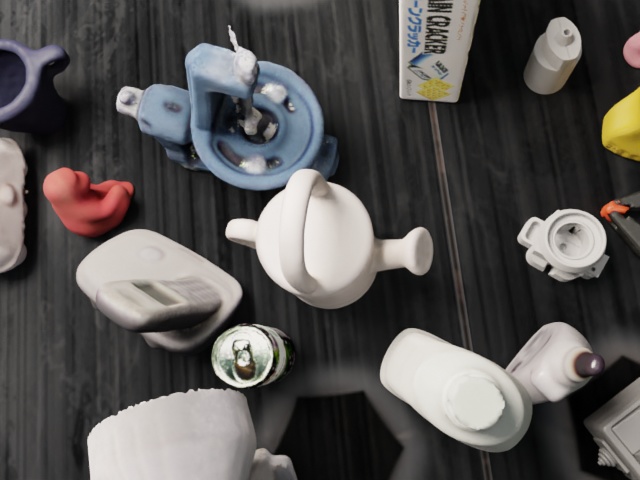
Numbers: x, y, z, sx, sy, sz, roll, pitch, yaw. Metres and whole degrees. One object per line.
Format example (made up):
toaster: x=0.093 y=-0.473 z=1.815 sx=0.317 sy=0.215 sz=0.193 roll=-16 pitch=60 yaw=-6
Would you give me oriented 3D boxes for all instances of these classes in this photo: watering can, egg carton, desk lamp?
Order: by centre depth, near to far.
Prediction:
desk lamp: x=-0.077 y=0.220 z=0.447 sx=0.118 sy=0.214 sz=0.203 roll=-22 pitch=77 yaw=3
watering can: x=0.005 y=0.000 z=0.489 sx=0.172 sy=0.194 sz=0.101 roll=-14 pitch=77 yaw=5
egg carton: x=-0.365 y=-0.035 z=0.609 sx=0.107 sy=0.069 sz=0.150 roll=-8 pitch=78 yaw=6

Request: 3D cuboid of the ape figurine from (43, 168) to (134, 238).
ape figurine: x=-0.243 y=-0.045 z=0.583 sx=0.077 sy=0.092 sz=0.076 roll=32 pitch=85 yaw=13

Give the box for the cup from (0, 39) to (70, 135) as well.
cup: x=-0.306 y=-0.159 z=0.613 sx=0.118 sy=0.095 sz=0.091 roll=-29 pitch=77 yaw=1

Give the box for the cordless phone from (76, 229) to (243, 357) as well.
cordless phone: x=-0.160 y=0.039 z=0.508 sx=0.147 sy=0.185 sz=0.094 roll=26 pitch=84 yaw=12

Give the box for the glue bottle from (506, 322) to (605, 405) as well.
glue bottle: x=0.191 y=0.099 z=0.455 sx=0.037 sy=0.173 sz=0.078 roll=42 pitch=87 yaw=13

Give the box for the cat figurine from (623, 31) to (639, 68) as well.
cat figurine: x=0.361 y=-0.184 z=0.517 sx=0.127 sy=0.118 sz=0.067 roll=38 pitch=86 yaw=13

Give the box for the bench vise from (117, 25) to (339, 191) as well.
bench vise: x=-0.095 y=-0.105 z=0.510 sx=0.207 sy=0.220 sz=0.121 roll=-5 pitch=78 yaw=7
